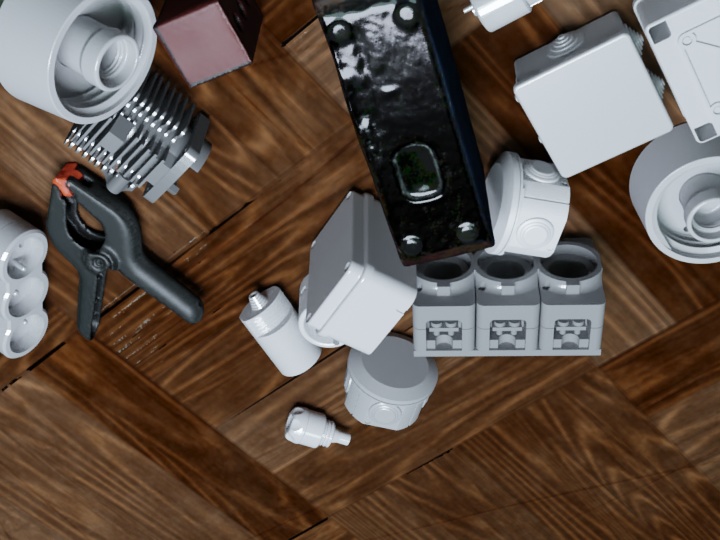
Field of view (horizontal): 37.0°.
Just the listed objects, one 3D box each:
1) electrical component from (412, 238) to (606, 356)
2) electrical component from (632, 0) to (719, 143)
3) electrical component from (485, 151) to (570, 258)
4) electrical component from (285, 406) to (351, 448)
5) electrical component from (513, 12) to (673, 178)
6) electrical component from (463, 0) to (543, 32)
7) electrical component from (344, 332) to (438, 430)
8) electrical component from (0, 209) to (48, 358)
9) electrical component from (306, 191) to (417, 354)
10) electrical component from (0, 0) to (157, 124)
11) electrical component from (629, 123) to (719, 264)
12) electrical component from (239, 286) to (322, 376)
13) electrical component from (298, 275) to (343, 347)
[{"bbox_3d":[0.118,0.018,0.878,0.150,0.089,0.061,-1,127,4],"label":"electrical component"},{"bbox_3d":[0.264,-0.162,0.755,0.109,0.056,0.108,-24,122,20],"label":"electrical component"},{"bbox_3d":[0.126,-0.049,0.834,0.051,0.080,0.080,8,127,-9],"label":"electrical component"},{"bbox_3d":[-0.039,0.153,1.024,0.061,0.035,0.035,19,126,-13],"label":"electrical component"},{"bbox_3d":[0.169,-0.129,0.790,0.100,0.048,0.099,-24,122,20],"label":"electrical component"},{"bbox_3d":[0.110,-0.197,0.747,0.078,0.040,0.040,-25,122,20],"label":"electrical component"},{"bbox_3d":[0.025,0.098,0.951,0.080,0.080,0.051,12,132,-5],"label":"electrical component"},{"bbox_3d":[-0.311,0.005,0.919,0.074,0.052,0.138,31,133,20],"label":"electrical component"},{"bbox_3d":[0.000,0.000,0.857,0.057,0.113,0.078,26,124,-18],"label":"electrical component"},{"bbox_3d":[-0.184,-0.150,0.722,0.060,0.108,0.108,30,130,22],"label":"electrical component"},{"bbox_3d":[0.268,-0.054,0.833,0.108,0.060,0.108,1,127,2],"label":"electrical component"},{"bbox_3d":[-0.072,0.050,0.943,0.043,0.043,0.081,-22,122,19],"label":"electrical component"},{"bbox_3d":[-0.026,0.033,0.925,0.055,0.047,0.055,2,127,2],"label":"electrical component"}]
